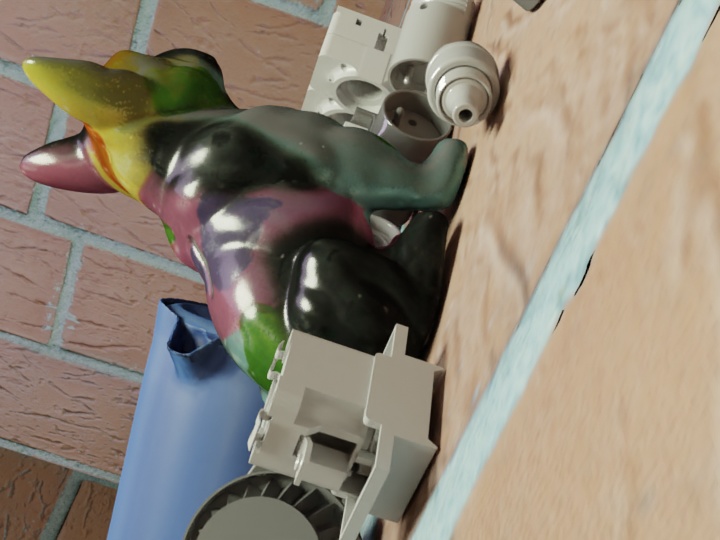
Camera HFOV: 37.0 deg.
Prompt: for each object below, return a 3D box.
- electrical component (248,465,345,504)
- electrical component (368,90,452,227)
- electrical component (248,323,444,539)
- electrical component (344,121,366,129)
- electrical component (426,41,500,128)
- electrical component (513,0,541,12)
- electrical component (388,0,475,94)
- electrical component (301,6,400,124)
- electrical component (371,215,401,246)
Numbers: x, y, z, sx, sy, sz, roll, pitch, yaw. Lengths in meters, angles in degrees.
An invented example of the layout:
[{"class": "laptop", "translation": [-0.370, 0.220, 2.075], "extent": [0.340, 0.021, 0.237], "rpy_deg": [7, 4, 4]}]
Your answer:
[{"class": "electrical component", "translation": [-0.032, 0.136, 0.513], "extent": [0.099, 0.064, 0.099], "rpy_deg": [-54, 21, 32]}, {"class": "electrical component", "translation": [0.026, -0.079, 0.663], "extent": [0.077, 0.044, 0.079], "rpy_deg": [114, 173, -46]}, {"class": "electrical component", "translation": [-0.006, 0.056, 0.403], "extent": [0.081, 0.064, 0.042], "rpy_deg": [-78, 9, -56]}, {"class": "electrical component", "translation": [0.008, -0.079, 0.780], "extent": [0.066, 0.055, 0.048], "rpy_deg": [-179, 108, -85]}, {"class": "electrical component", "translation": [0.048, -0.082, 0.498], "extent": [0.061, 0.035, 0.035], "rpy_deg": [-84, 14, -61]}, {"class": "electrical component", "translation": [0.078, -0.173, 0.478], "extent": [0.099, 0.064, 0.099], "rpy_deg": [-54, 17, 25]}, {"class": "electrical component", "translation": [0.048, -0.151, 0.697], "extent": [0.043, 0.043, 0.081], "rpy_deg": [118, 170, -59]}, {"class": "electrical component", "translation": [-0.001, -0.148, 0.944], "extent": [0.150, 0.089, 0.061], "rpy_deg": [119, 169, -63]}, {"class": "electrical component", "translation": [0.000, 0.000, 0.646], "extent": [0.066, 0.048, 0.055], "rpy_deg": [-78, 1, -57]}]
